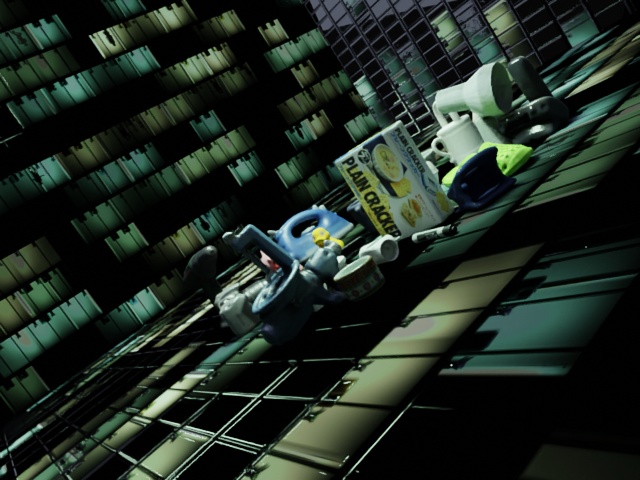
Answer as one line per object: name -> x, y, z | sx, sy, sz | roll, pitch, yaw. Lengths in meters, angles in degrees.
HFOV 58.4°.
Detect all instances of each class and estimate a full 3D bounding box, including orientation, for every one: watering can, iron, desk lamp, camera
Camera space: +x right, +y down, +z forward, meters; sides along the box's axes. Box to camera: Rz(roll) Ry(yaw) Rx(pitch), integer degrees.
watering can -> 0.378, -0.307, 1.578 | 0.173, 0.194, 0.100 | -37, 8, -28
iron -> -0.029, -0.028, 1.714 | 0.259, 0.141, 0.118 | -36, 8, -23
desk lamp -> 0.387, -0.296, 1.385 | 0.202, 0.213, 0.118 | -26, 11, 46
camera -> -0.171, 0.145, 1.346 | 0.137, 0.101, 0.143 | -35, 7, -12

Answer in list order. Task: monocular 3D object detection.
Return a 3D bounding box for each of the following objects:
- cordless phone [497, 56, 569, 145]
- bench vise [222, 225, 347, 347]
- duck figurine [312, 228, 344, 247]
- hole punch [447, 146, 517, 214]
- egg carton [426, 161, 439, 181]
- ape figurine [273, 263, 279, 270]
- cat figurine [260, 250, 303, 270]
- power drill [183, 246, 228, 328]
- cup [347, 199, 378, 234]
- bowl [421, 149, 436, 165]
cordless phone -> 0.463, -0.318, 1.312 | 0.147, 0.185, 0.094 | -25, 11, 48
bench vise -> -0.065, 0.050, 1.028 | 0.121, 0.220, 0.208 | -25, 11, 48
duck figurine -> 0.014, 0.005, 1.523 | 0.077, 0.086, 0.105 | -31, 8, 18
hole punch -> 0.291, -0.113, 1.078 | 0.109, 0.091, 0.101 | -35, 7, -14
egg carton -> 0.279, -0.172, 1.614 | 0.107, 0.069, 0.150 | -33, 7, 2
ape figurine -> -0.093, 0.077, 1.489 | 0.077, 0.092, 0.076 | -30, 8, 22
cat figurine -> -0.116, 0.064, 1.574 | 0.067, 0.118, 0.128 | -30, 8, 23
power drill -> -0.273, 0.124, 1.500 | 0.076, 0.208, 0.229 | -39, 9, -35
cup -> 0.126, -0.061, 1.442 | 0.091, 0.095, 0.118 | -30, 8, 22
bowl -> 0.293, -0.206, 1.759 | 0.167, 0.075, 0.167 | -33, 7, 5
